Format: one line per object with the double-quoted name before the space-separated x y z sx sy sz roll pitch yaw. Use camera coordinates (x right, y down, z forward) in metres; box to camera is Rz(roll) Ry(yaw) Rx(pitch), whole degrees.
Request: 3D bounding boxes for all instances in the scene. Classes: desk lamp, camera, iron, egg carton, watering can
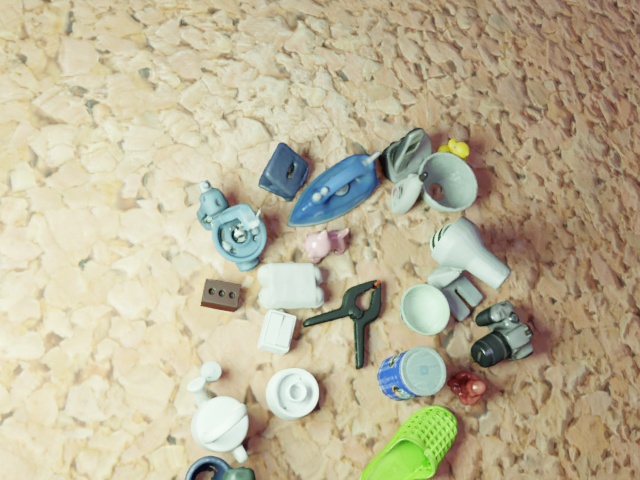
"desk lamp" 0.337 0.064 1.337 0.203 0.213 0.118 47 65 3
"camera" 0.426 0.233 1.366 0.137 0.100 0.143 -23 79 -23
"iron" 0.038 -0.123 1.349 0.259 0.141 0.118 -37 85 -25
"egg carton" -0.065 0.102 1.275 0.150 0.069 0.107 0 71 -18
"watering can" -0.191 0.342 1.079 0.173 0.193 0.101 35 65 -3

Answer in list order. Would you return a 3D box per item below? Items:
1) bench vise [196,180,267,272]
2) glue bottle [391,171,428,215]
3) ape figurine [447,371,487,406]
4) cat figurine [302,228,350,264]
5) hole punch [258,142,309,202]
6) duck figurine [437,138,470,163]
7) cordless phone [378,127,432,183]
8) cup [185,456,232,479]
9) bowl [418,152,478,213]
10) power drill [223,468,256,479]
"bench vise" -0.194 -0.040 1.202 0.207 0.219 0.122 38 64 -1
"glue bottle" 0.221 -0.126 1.391 0.037 0.173 0.078 5 69 -15
"ape figurine" 0.346 0.338 1.308 0.076 0.092 0.078 8 69 -14
"cat figurine" 0.012 0.005 1.308 0.128 0.117 0.067 -23 79 -23
"hole punch" -0.079 -0.162 1.354 0.101 0.091 0.109 25 65 -7
"duck figurine" 0.366 -0.222 1.520 0.078 0.086 0.104 -30 82 -24
"cordless phone" 0.237 -0.230 1.427 0.148 0.185 0.094 -31 82 -24
"cup" -0.201 0.455 1.090 0.118 0.095 0.091 -11 75 -21
"bowl" 0.318 -0.138 1.480 0.168 0.074 0.167 6 69 -16
"power drill" -0.144 0.528 1.019 0.076 0.208 0.229 -1 71 -18
